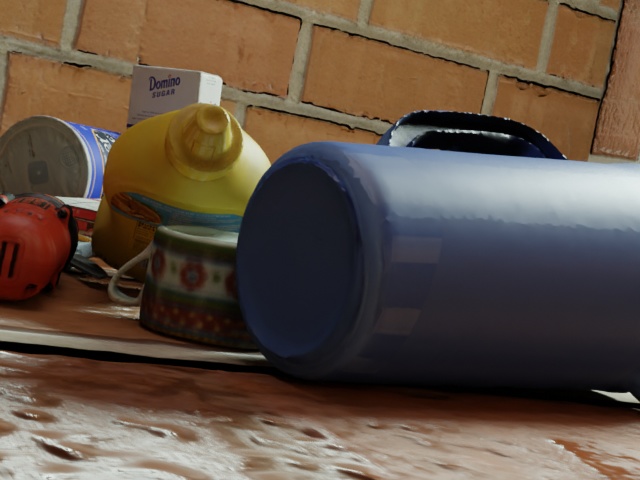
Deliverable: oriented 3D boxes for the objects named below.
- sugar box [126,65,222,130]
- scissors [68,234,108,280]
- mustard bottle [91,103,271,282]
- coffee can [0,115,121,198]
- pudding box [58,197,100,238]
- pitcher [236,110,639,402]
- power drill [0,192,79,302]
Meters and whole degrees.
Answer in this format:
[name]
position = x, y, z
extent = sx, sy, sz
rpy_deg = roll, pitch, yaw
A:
[sugar box]
position = -0.157, -0.088, 1.100
extent = 0.093, 0.176, 0.048
rpy_deg = 12, 4, 31
[scissors]
position = -0.195, 0.006, 0.740
extent = 0.096, 0.016, 0.202
rpy_deg = 9, 3, -12
[mustard bottle]
position = -0.078, -0.027, 0.620
extent = 0.096, 0.058, 0.192
rpy_deg = 14, -23, -10
[coffee can]
position = -0.231, -0.060, 1.020
extent = 0.103, 0.103, 0.140
rpy_deg = 12, 3, 17
[pudding box]
position = -0.184, -0.011, 0.901
extent = 0.090, 0.039, 0.113
rpy_deg = 13, 6, 28
[pitcher]
position = 0.079, 0.007, 0.550
extent = 0.242, 0.145, 0.149
rpy_deg = 5, 9, -38
[power drill]
position = -0.231, -0.015, 0.603
extent = 0.187, 0.057, 0.184
rpy_deg = 10, 3, -10
